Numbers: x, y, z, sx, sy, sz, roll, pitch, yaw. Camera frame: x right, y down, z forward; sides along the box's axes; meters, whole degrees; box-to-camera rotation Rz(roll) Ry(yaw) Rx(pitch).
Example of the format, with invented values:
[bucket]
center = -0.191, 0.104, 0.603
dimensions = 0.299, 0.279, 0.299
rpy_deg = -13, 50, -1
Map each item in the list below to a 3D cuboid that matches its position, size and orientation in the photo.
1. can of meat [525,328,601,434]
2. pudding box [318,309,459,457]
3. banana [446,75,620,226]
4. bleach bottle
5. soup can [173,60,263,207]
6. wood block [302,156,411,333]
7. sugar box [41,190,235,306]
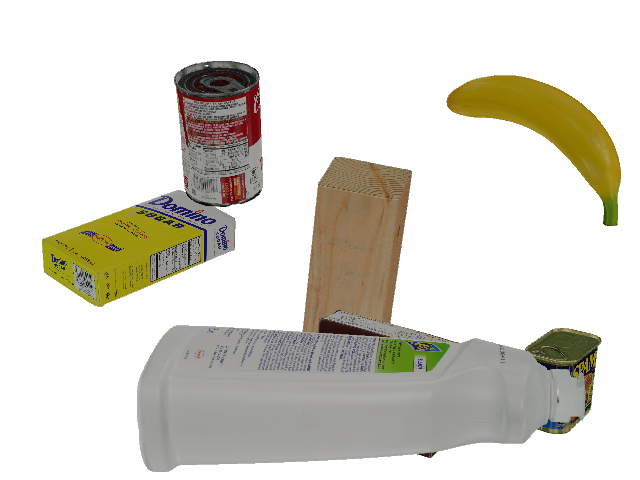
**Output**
[can of meat]
center = 0.257, 0.150, 1.143
dimensions = 0.058, 0.084, 0.101
rpy_deg = 12, 18, 32
[pudding box]
center = 0.050, 0.113, 0.856
dimensions = 0.114, 0.090, 0.039
rpy_deg = 12, 18, 26
[banana]
center = 0.174, -0.091, 0.853
dimensions = 0.037, 0.070, 0.198
rpy_deg = 4, 31, -42
[bleach bottle]
center = 0.027, 0.092, 0.627
dimensions = 0.251, 0.068, 0.102
rpy_deg = 0, 19, 7
[soup can]
center = -0.082, -0.086, 0.872
dimensions = 0.068, 0.102, 0.068
rpy_deg = -1, 31, 0
[wood block]
center = 0.039, 0.024, 1.188
dimensions = 0.090, 0.206, 0.090
rpy_deg = 11, 26, 10
[sugar box]
center = -0.180, 0.003, 1.077
dimensions = 0.093, 0.048, 0.175
rpy_deg = 27, 39, 35
